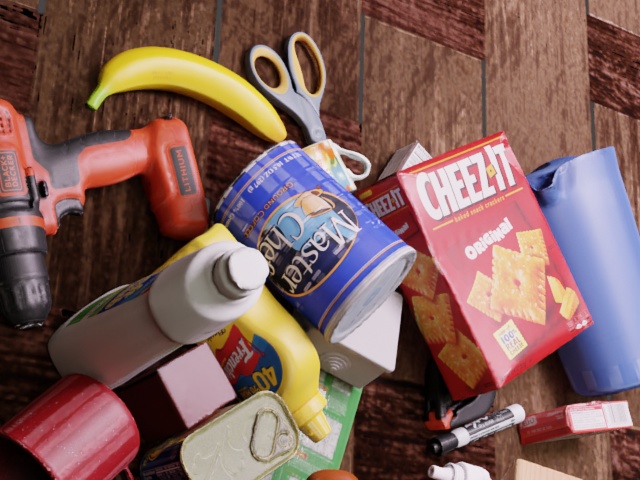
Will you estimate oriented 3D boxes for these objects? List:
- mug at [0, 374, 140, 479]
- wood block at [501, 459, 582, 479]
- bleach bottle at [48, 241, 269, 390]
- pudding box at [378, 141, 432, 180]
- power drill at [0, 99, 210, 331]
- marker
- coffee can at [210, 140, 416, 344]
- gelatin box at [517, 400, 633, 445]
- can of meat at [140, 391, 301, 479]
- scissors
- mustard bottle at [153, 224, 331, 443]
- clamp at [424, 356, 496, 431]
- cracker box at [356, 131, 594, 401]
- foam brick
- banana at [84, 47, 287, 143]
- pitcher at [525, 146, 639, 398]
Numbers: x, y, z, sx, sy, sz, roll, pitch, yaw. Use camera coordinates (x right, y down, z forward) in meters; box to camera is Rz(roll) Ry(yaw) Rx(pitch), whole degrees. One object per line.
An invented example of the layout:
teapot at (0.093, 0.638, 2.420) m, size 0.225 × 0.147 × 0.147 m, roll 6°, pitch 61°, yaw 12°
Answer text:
mug at (-0.178, 0.160, 0.773) m, size 0.117 × 0.093 × 0.081 m, roll 50°, pitch 48°, yaw -2°
wood block at (0.189, 0.308, 0.920) m, size 0.091 × 0.090 × 0.206 m, roll 19°, pitch 45°, yaw -2°
bleach bottle at (-0.106, 0.049, 0.759) m, size 0.102 × 0.251 × 0.068 m, roll -36°, pitch 95°, yaw -37°
pudding box at (0.092, -0.029, 1.055) m, size 0.090 × 0.039 × 0.113 m, roll 44°, pitch 53°, yaw -16°
power drill at (-0.185, -0.028, 0.855) m, size 0.187 × 0.057 × 0.184 m, roll -7°, pitch 78°, yaw -36°
marker at (0.151, 0.184, 1.031) m, size 0.120 × 0.020 × 0.020 m, roll -14°, pitch 82°, yaw -36°
coffee can at (-0.006, 0.001, 0.879) m, size 0.140 × 0.103 × 0.102 m, roll 43°, pitch 52°, yaw 14°
gelatin box at (0.254, 0.182, 1.067) m, size 0.089 × 0.073 × 0.030 m, roll 2°, pitch 72°, yaw -33°
can of meat at (-0.079, 0.165, 0.825) m, size 0.101 × 0.084 × 0.057 m, roll -28°, pitch 90°, yaw -38°
scissors at (-0.022, -0.108, 1.020) m, size 0.096 × 0.016 × 0.202 m, roll 3°, pitch 72°, yaw -32°
mustard bottle at (-0.055, 0.085, 0.868) m, size 0.191 × 0.096 × 0.058 m, roll 52°, pitch 44°, yaw -1°
clamp at (0.145, 0.109, 1.042) m, size 0.120 × 0.039 × 0.171 m, roll 49°, pitch 53°, yaw -5°
cracker box at (0.151, 0.020, 1.007) m, size 0.163 × 0.072 × 0.214 m, roll -23°, pitch 88°, yaw -40°
foam brick at (-0.113, 0.121, 0.839) m, size 0.052 × 0.078 × 0.051 m, roll -29°, pitch 89°, yaw -37°
banana at (-0.117, -0.133, 0.955) m, size 0.197 × 0.037 × 0.069 m, roll 7°, pitch 87°, yaw -31°
pitcher at (0.282, 0.032, 1.116) m, size 0.149 × 0.145 × 0.243 m, roll -18°, pitch 87°, yaw -25°
